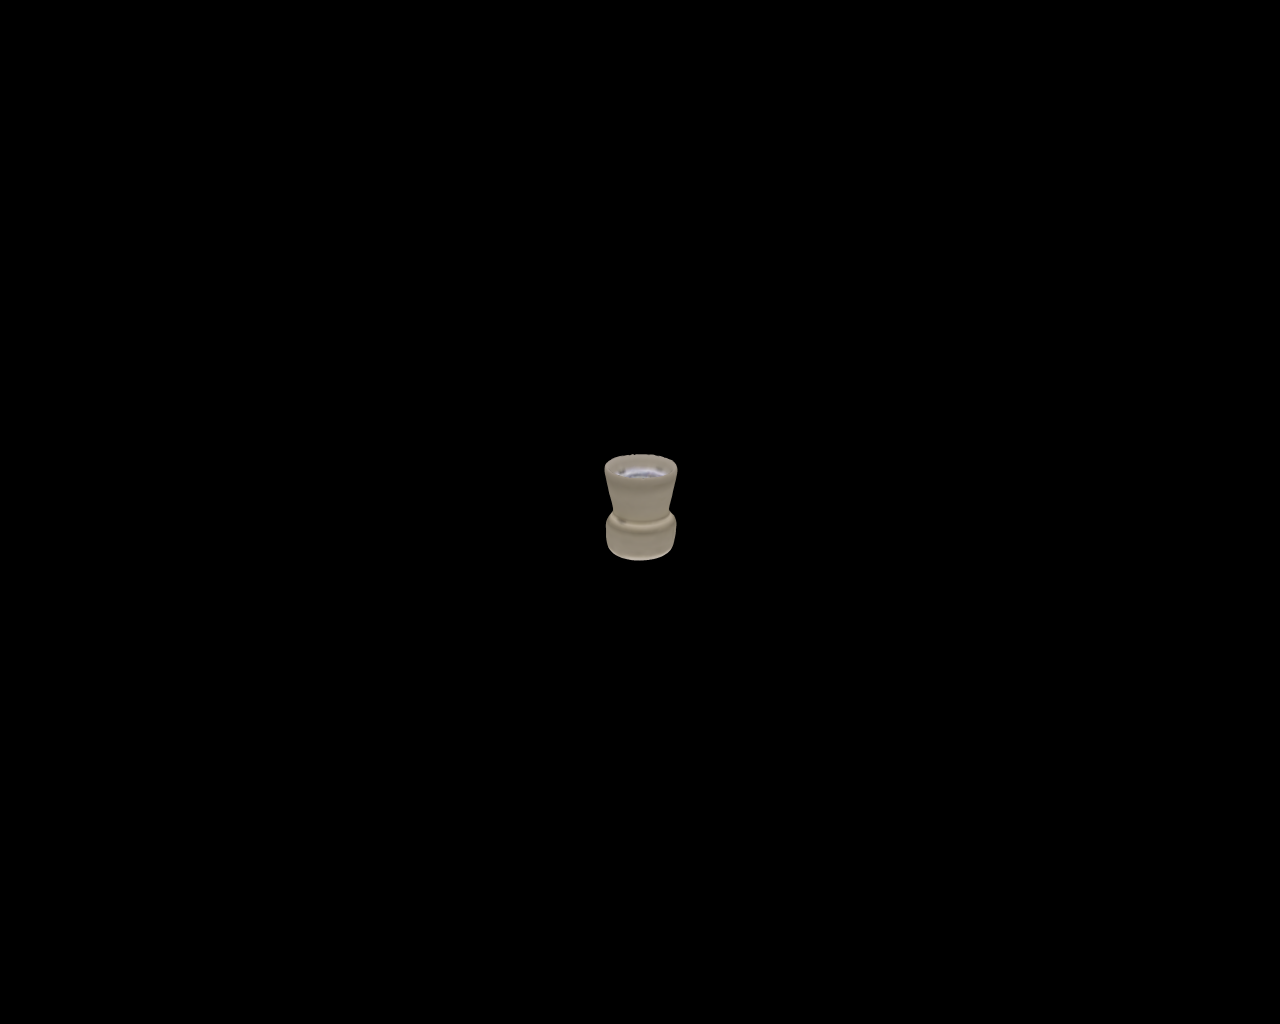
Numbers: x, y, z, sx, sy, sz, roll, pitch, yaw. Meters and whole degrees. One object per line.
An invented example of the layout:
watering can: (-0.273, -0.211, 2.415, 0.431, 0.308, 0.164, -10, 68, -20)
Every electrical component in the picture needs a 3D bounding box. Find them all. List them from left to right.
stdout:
electrical component: (0.001, -0.003, 0.650, 0.045, 0.055, 0.045, 0, 22, 0)
